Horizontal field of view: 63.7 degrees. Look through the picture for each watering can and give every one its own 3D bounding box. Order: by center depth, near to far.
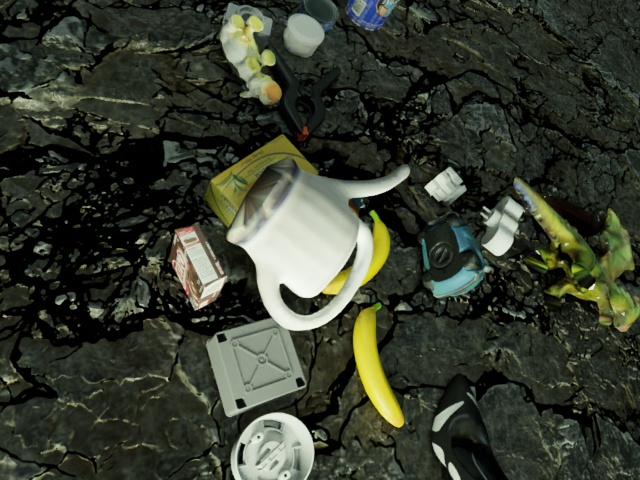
[{"bbox_3d":[0.002,-0.039,0.782,0.222,0.354,0.103,40,-27,-19],"label":"watering can"}]

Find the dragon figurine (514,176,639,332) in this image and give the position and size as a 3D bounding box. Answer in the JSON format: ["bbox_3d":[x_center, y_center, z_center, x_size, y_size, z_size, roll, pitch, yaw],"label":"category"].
[{"bbox_3d":[0.544,0.018,1.047,0.246,0.408,0.121,-28,7,-33],"label":"dragon figurine"}]
